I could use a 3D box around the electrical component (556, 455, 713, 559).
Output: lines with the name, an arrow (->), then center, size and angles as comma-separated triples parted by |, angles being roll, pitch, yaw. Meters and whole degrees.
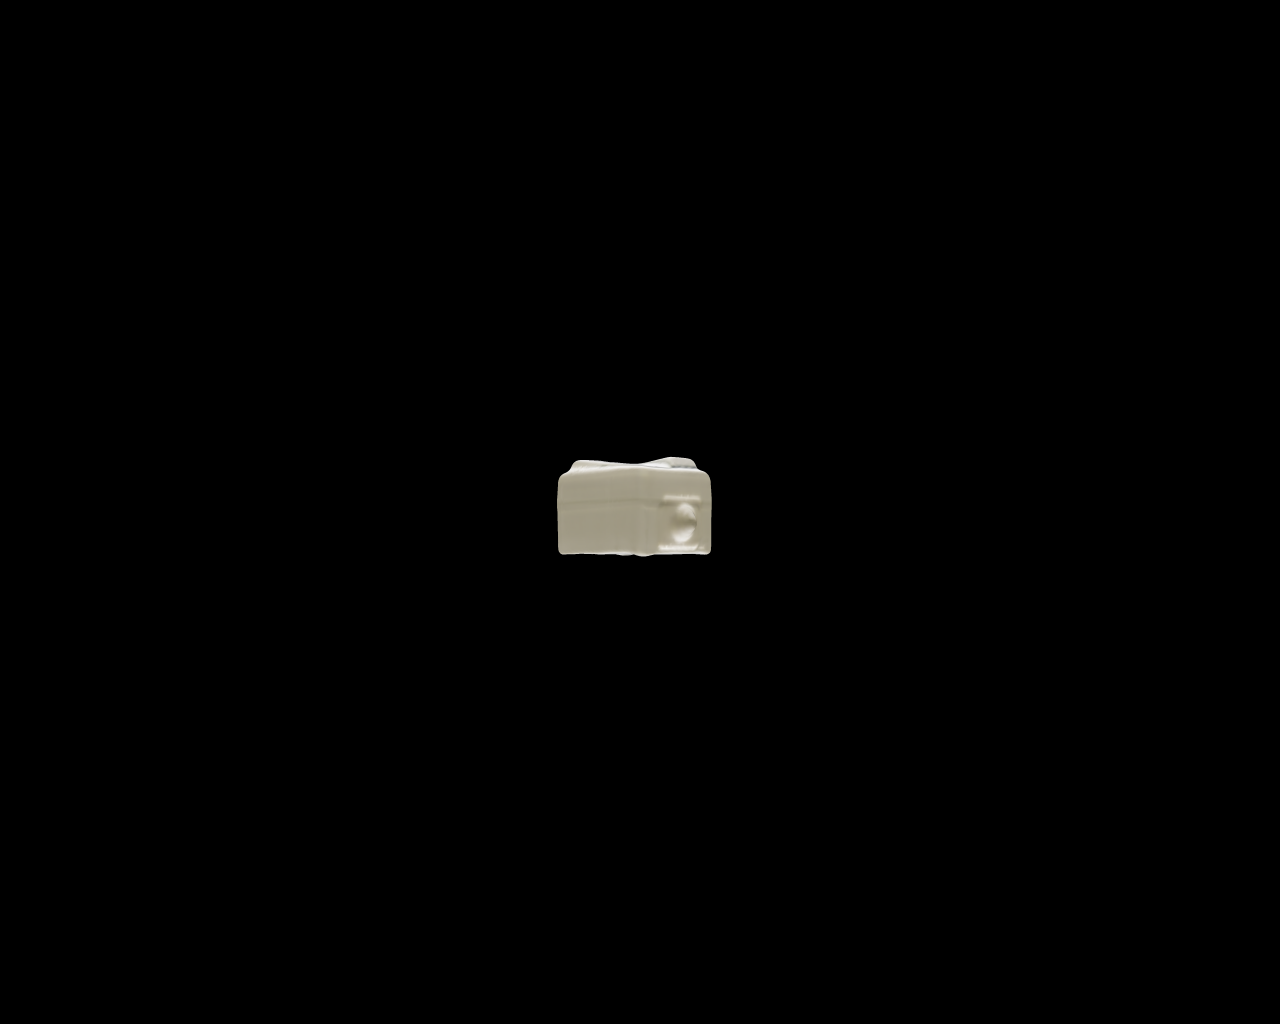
electrical component -> 0.001, -0.003, 0.650 | 0.062, 0.061, 0.096 | 2, -3, -43
